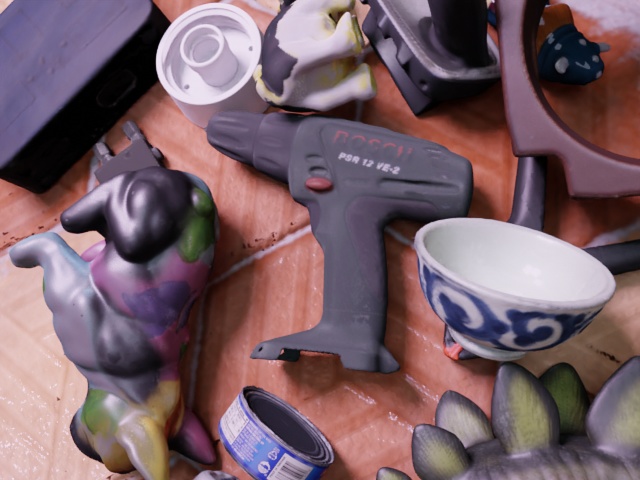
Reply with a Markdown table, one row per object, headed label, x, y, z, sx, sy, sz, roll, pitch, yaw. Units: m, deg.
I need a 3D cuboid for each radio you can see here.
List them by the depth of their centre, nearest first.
| label | x | y | z | sx | sy | sz | roll | pitch | yaw |
| --- | --- | --- | --- | --- | --- | --- | --- | --- | --- |
| radio | -0.251 | -0.165 | 0.520 | 0.229 | 0.073 | 0.131 | -46 | 74 | 1 |

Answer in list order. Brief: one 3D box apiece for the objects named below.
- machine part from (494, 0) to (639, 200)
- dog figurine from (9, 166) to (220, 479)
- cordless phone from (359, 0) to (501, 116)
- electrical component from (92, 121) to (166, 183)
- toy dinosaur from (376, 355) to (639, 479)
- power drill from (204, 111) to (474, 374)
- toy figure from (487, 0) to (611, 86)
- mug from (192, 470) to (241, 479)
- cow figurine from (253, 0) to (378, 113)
| label | x | y | z | sx | sy | sz | roll | pitch | yaw |
| --- | --- | --- | --- | --- | --- | --- | --- | --- | --- |
| machine part | 0.218 | -0.131 | 0.330 | 0.201 | 0.087 | 0.201 | -5 | 97 | 27 |
| dog figurine | -0.131 | 0.075 | 0.424 | 0.191 | 0.108 | 0.219 | -32 | 78 | 10 |
| cordless phone | 0.075 | -0.188 | 0.397 | 0.089 | 0.184 | 0.146 | -30 | 74 | 9 |
| electrical component | -0.176 | -0.064 | 0.507 | 0.063 | 0.021 | 0.094 | -34 | 73 | 3 |
| toy dinosaur | 0.187 | 0.176 | 0.339 | 0.472 | 0.105 | 0.198 | -2 | 73 | 0 |
| power drill | -0.001 | -0.001 | 0.434 | 0.232 | 0.086 | 0.207 | 7 | 72 | 10 |
| toy figure | 0.173 | -0.184 | 0.441 | 0.064 | 0.057 | 0.154 | -31 | 77 | 6 |
| mug | -0.081 | 0.233 | 0.390 | 0.110 | 0.080 | 0.107 | 16 | 74 | 37 |
| cow figurine | -0.011 | -0.174 | 0.459 | 0.098 | 0.068 | 0.167 | -18 | 47 | 13 |
